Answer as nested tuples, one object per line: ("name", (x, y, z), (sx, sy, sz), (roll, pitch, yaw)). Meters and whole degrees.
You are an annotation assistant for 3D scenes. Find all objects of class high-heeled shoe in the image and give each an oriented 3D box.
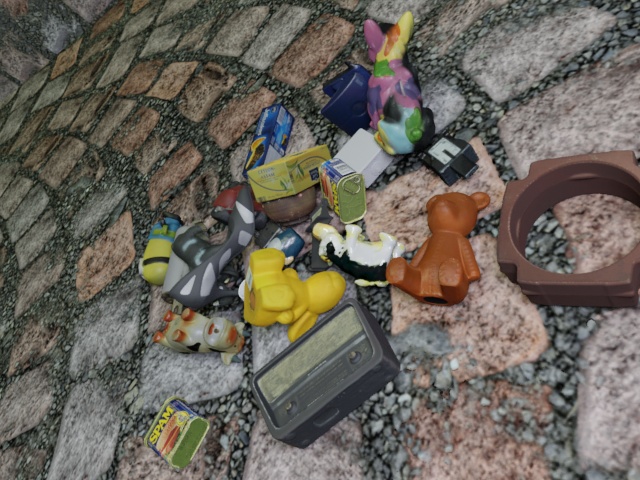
("high-heeled shoe", (-0.209, 0.009, 1.045), (0.086, 0.145, 0.248), (-17, 67, 63))

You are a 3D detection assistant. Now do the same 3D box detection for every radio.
("radio", (0.007, 0.214, 0.853), (0.229, 0.073, 0.131), (-41, 44, 9))

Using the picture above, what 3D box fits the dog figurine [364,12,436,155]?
("dog figurine", (0.137, -0.286, 0.966), (0.108, 0.218, 0.192), (-12, 38, 0))

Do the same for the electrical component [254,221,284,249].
("electrical component", (-0.104, -0.009, 1.128), (0.063, 0.021, 0.094), (-53, 43, -4))

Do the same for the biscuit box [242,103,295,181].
("biscuit box", (-0.120, -0.222, 1.258), (0.063, 0.059, 0.202), (-7, 57, 34))

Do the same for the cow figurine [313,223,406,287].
("cow figurine", (0.055, 0.026, 0.934), (0.168, 0.068, 0.098), (13, 77, 28))

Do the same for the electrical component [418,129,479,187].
("electrical component", (0.235, -0.136, 0.931), (0.075, 0.047, 0.119), (-47, 44, 3))

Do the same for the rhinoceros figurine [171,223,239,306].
("rhinoceros figurine", (-0.236, 0.053, 1.121), (0.112, 0.073, 0.190), (-34, 69, -24))

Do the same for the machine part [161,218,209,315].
("machine part", (-0.299, 0.057, 1.197), (0.079, 0.079, 0.243), (-17, 53, 29))

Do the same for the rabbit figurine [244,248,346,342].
("rabbit figurine", (-0.039, 0.103, 0.924), (0.122, 0.173, 0.162), (-122, 34, -46))

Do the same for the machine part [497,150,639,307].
("machine part", (0.354, -0.013, 0.729), (0.201, 0.087, 0.201), (-3, 58, 36))

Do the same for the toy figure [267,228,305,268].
("toy figure", (-0.097, 0.043, 1.065), (0.154, 0.057, 0.064), (-46, 21, 6))

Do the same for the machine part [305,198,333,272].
("machine part", (-0.002, -0.003, 1.019), (0.084, 0.039, 0.139), (-42, 41, 52))

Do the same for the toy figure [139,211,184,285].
("toy figure", (-0.371, 0.020, 1.277), (0.089, 0.082, 0.180), (-8, 55, 37))

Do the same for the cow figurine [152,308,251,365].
("cow figurine", (-0.223, 0.186, 1.035), (0.195, 0.127, 0.085), (-14, 52, 48))

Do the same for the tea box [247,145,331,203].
("tea box", (-0.054, -0.135, 1.077), (0.098, 0.068, 0.169), (-11, 13, 32))

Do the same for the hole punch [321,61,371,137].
("hole punch", (0.072, -0.284, 1.106), (0.116, 0.142, 0.092), (-24, 46, 42))

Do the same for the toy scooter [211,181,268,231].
("toy scooter", (-0.161, -0.093, 1.181), (0.184, 0.075, 0.135), (10, 75, 46))

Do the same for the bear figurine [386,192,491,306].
("bear figurine", (0.190, -0.003, 0.823), (0.120, 0.131, 0.196), (4, 70, 33))
